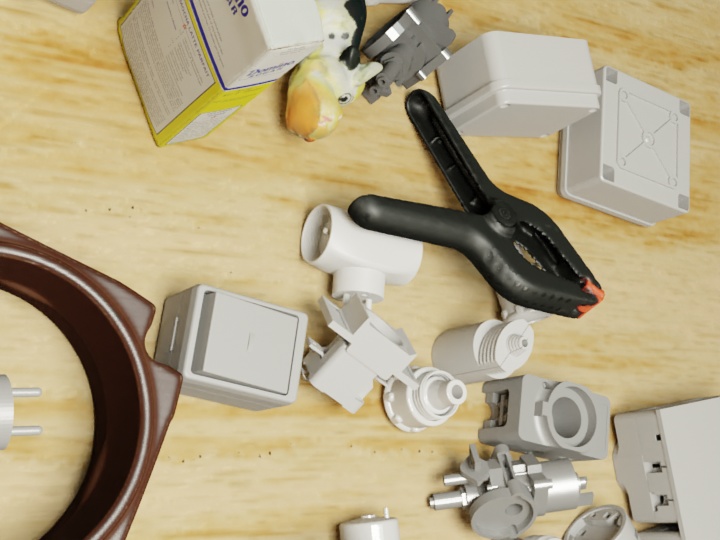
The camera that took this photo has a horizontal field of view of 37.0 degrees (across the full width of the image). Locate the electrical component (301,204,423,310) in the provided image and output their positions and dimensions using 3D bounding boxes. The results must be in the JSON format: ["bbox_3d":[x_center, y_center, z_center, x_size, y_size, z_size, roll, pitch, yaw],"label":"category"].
[{"bbox_3d":[0.000,0.000,0.761,0.077,0.043,0.079,14,72,-30],"label":"electrical component"}]

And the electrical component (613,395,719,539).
[{"bbox_3d":[0.278,0.202,0.884,0.105,0.060,0.186,-5,81,-34],"label":"electrical component"}]

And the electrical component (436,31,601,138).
[{"bbox_3d":[0.127,-0.145,0.858,0.113,0.078,0.057,-3,78,-34],"label":"electrical component"}]

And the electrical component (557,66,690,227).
[{"bbox_3d":[0.229,-0.105,0.928,0.109,0.056,0.108,16,70,-29],"label":"electrical component"}]

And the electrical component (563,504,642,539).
[{"bbox_3d":[0.193,0.217,0.830,0.055,0.055,0.047,-45,107,-32],"label":"electrical component"}]

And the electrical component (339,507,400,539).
[{"bbox_3d":[0.009,0.200,0.722,0.040,0.040,0.078,0,79,-33],"label":"electrical component"}]

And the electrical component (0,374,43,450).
[{"bbox_3d":[-0.189,0.068,0.513,0.074,0.052,0.138,3,76,-33],"label":"electrical component"}]

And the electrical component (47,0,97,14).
[{"bbox_3d":[-0.188,-0.208,0.677,0.062,0.061,0.096,20,69,-29],"label":"electrical component"}]

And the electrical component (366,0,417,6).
[{"bbox_3d":[0.024,-0.266,0.819,0.057,0.078,0.113,-10,85,-37],"label":"electrical component"}]

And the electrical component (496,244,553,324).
[{"bbox_3d":[0.127,0.011,0.842,0.048,0.048,0.062,-11,78,-34],"label":"electrical component"}]

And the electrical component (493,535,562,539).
[{"bbox_3d":[0.124,0.216,0.784,0.045,0.055,0.045,8,74,-31],"label":"electrical component"}]

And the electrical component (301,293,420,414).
[{"bbox_3d":[-0.003,0.059,0.731,0.081,0.042,0.063,38,101,-23],"label":"electrical component"}]

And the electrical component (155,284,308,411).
[{"bbox_3d":[-0.076,0.052,0.689,0.096,0.061,0.061,18,70,-29],"label":"electrical component"}]

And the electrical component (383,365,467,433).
[{"bbox_3d":[0.050,0.089,0.761,0.048,0.062,0.048,8,74,-31],"label":"electrical component"}]

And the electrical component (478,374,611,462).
[{"bbox_3d":[0.144,0.114,0.821,0.089,0.056,0.050,18,70,-29],"label":"electrical component"}]

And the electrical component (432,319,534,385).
[{"bbox_3d":[0.094,0.059,0.786,0.043,0.081,0.043,8,74,-31],"label":"electrical component"}]
